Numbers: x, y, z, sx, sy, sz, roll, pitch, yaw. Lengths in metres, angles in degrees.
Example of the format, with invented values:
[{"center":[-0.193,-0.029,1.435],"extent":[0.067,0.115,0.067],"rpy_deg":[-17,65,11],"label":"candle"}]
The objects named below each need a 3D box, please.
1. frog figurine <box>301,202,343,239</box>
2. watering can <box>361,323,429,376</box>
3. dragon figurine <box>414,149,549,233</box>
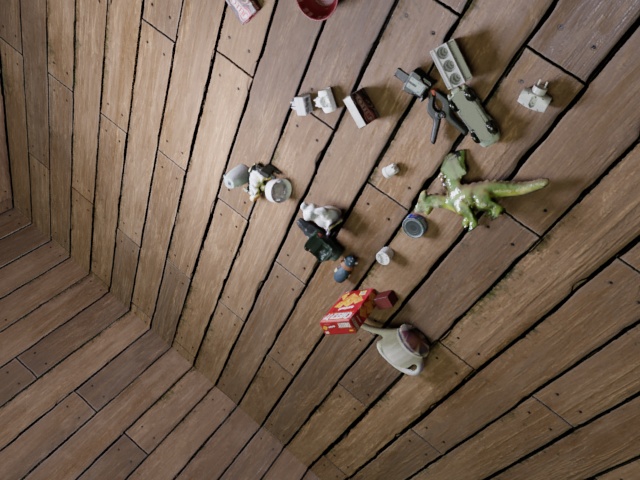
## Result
[{"center":[0.006,-0.100,1.987],"extent":[0.122,0.136,0.161],"rpy_deg":[-46,77,3],"label":"frog figurine"},{"center":[0.303,0.413,2.111],"extent":[0.348,0.106,0.220],"rpy_deg":[45,134,3],"label":"watering can"},{"center":[0.471,-0.170,1.608],"extent":[0.404,0.124,0.243],"rpy_deg":[-35,86,36],"label":"dragon figurine"}]
